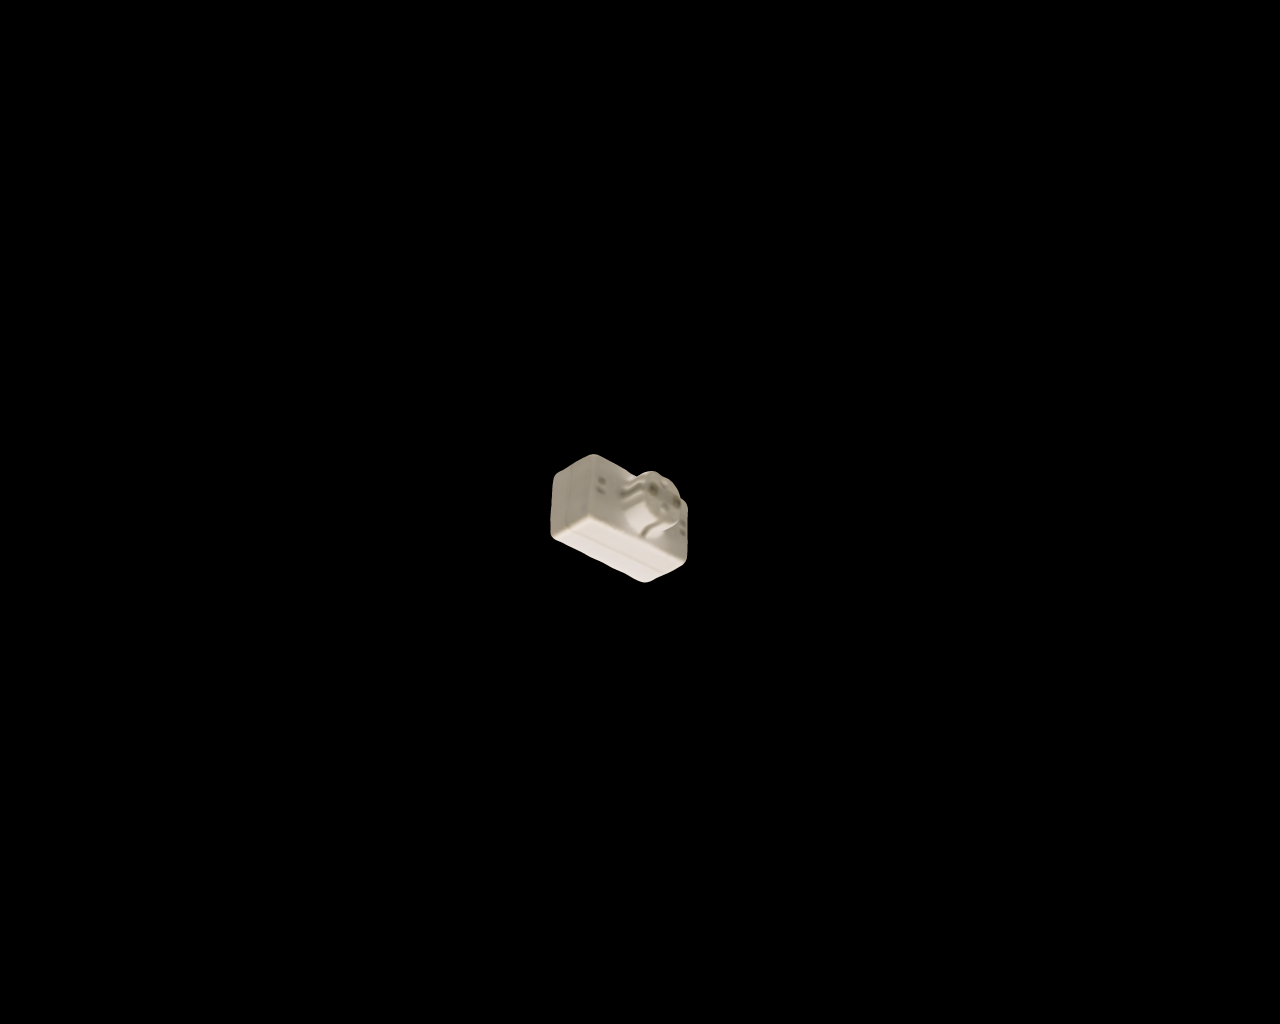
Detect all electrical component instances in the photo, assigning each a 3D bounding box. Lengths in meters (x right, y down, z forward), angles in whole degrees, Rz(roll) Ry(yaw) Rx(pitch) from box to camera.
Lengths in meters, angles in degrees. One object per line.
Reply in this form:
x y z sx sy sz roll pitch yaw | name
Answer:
0.001 -0.003 0.650 0.083 0.047 0.075 27 -41 -36 | electrical component
